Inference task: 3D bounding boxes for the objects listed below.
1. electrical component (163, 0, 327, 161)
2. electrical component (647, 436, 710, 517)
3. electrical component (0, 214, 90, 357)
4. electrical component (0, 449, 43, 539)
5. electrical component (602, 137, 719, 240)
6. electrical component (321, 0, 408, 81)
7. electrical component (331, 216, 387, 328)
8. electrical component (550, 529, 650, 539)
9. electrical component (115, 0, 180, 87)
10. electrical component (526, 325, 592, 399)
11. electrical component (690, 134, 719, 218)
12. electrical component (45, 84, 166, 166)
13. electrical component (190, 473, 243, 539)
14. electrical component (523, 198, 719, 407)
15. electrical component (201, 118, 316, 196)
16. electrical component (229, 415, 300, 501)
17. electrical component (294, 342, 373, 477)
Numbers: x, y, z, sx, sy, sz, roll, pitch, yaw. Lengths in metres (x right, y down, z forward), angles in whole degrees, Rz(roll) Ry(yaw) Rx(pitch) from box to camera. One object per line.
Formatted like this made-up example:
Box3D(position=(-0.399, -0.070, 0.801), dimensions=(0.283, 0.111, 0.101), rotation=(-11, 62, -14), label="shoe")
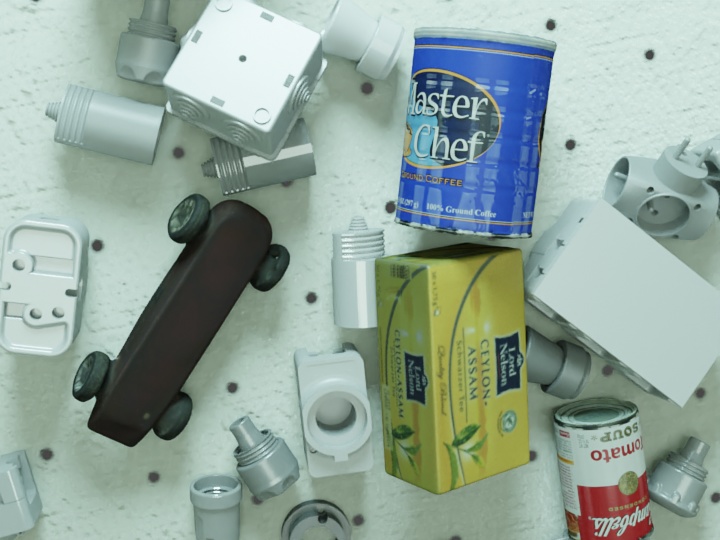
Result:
Box3D(position=(-0.081, -0.138, 0.756), dimensions=(0.100, 0.048, 0.099), rotation=(26, 76, 5), label="electrical component")
Box3D(position=(0.263, 0.166, 0.874), dimensions=(0.048, 0.048, 0.062), rotation=(30, 87, -11), label="electrical component")
Box3D(position=(-0.228, 0.009, 0.777), dimensions=(0.054, 0.059, 0.095), rotation=(7, 98, -8), label="electrical component")
Box3D(position=(-0.289, 0.178, 0.800), dimensions=(0.089, 0.050, 0.055), rotation=(-15, 100, -5), label="electrical component")
Box3D(position=(0.239, -0.068, 0.823), dimensions=(0.077, 0.044, 0.079), rotation=(18, 131, -10), label="electrical component")
Box3D(position=(0.001, -0.169, 0.787), dimensions=(0.055, 0.045, 0.045), rotation=(25, 95, -11), label="electrical component")
Box3D(position=(0.000, 0.000, 0.814), dimensions=(0.043, 0.043, 0.081), rotation=(-3, 99, -7), label="electrical component")
Box3D(position=(0.197, 0.241, 0.870), dimensions=(0.078, 0.058, 0.057), rotation=(-11, 97, -6), label="electrical component")
Box3D(position=(-0.150, -0.164, 0.769), dimensions=(0.043, 0.043, 0.062), rotation=(10, 97, -9), label="electrical component")
Box3D(position=(0.147, 0.073, 0.843), dimensions=(0.055, 0.045, 0.045), rotation=(21, 95, -10), label="electrical component")
Box3D(position=(0.312, -0.081, 0.840), dimensions=(0.077, 0.047, 0.065), rotation=(-28, 101, -2), label="electrical component")
Box3D(position=(-0.185, -0.106, 0.773), dimensions=(0.081, 0.043, 0.043), rotation=(13, 97, -9), label="electrical component")
Box3D(position=(-0.111, 0.186, 0.830), dimensions=(0.040, 0.040, 0.046), rotation=(-2, 104, -7), label="electrical component")
Box3D(position=(0.205, 0.023, 0.831), dimensions=(0.150, 0.062, 0.089), rotation=(36, 87, -11), label="electrical component")
Box3D(position=(-0.076, -0.082, 0.791), dimensions=(0.081, 0.043, 0.043), rotation=(-13, 100, -5), label="electrical component")
Box3D(position=(-0.077, 0.141, 0.825), dimensions=(0.043, 0.043, 0.062), rotation=(-32, 100, -2), label="electrical component")
Box3D(position=(-0.020, 0.107, 0.821), dimensions=(0.050, 0.055, 0.089), rotation=(-7, 99, -6), label="electrical component")
